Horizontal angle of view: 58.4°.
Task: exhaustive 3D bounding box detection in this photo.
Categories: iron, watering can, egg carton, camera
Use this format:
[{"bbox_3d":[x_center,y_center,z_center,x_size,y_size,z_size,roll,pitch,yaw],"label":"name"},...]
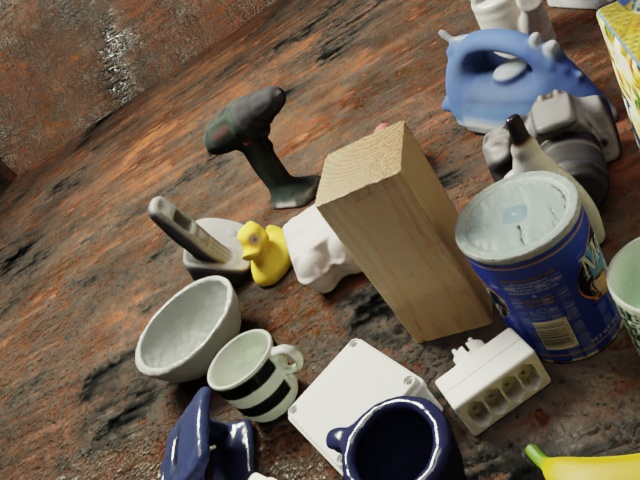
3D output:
[{"bbox_3d":[0.263,-0.226,0.766,0.119,0.142,0.257,-45,31,-12],"label":"iron"},{"bbox_3d":[0.290,-0.372,0.882,0.101,0.194,0.172,-45,31,-12],"label":"watering can"},{"bbox_3d":[0.007,0.003,0.794,0.107,0.070,0.150,-34,31,6],"label":"egg carton"},{"bbox_3d":[0.254,-0.091,0.632,0.142,0.101,0.137,-19,35,28],"label":"camera"}]

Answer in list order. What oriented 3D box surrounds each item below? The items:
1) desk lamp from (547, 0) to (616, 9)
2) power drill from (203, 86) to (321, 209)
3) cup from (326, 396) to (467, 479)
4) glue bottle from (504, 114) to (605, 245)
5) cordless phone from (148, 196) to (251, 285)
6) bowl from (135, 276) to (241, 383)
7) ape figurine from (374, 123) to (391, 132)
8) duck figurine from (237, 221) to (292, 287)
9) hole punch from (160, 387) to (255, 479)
[{"bbox_3d":[0.412,-0.468,0.867,0.118,0.214,0.202,-39,31,-3],"label":"desk lamp"},{"bbox_3d":[-0.090,-0.152,0.967,0.228,0.209,0.076,-3,45,44],"label":"power drill"},{"bbox_3d":[0.067,0.186,0.459,0.117,0.095,0.092,-6,43,42],"label":"cup"},{"bbox_3d":[0.212,-0.049,0.548,0.078,0.173,0.037,-31,31,12],"label":"glue bottle"},{"bbox_3d":[-0.193,-0.017,0.914,0.094,0.185,0.147,-31,31,11],"label":"cordless phone"},{"bbox_3d":[-0.168,0.134,0.793,0.167,0.075,0.167,-26,32,19],"label":"bowl"},{"bbox_3d":[0.108,-0.133,0.850,0.076,0.092,0.077,-39,31,-3],"label":"ape figurine"},{"bbox_3d":[-0.088,0.008,0.870,0.077,0.086,0.104,-19,35,29],"label":"duck figurine"},{"bbox_3d":[-0.133,0.231,0.610,0.101,0.091,0.108,-31,31,10],"label":"hole punch"}]
